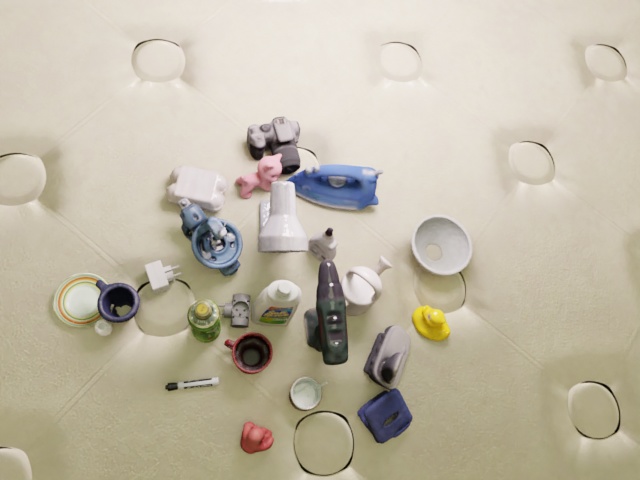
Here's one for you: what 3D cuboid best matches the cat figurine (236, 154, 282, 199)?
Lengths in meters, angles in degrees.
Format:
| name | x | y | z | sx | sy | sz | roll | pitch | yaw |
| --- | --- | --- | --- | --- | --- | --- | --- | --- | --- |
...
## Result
| name | x | y | z | sx | sy | sz | roll | pitch | yaw |
| --- | --- | --- | --- | --- | --- | --- | --- | --- | --- |
| cat figurine | -0.151 | -0.172 | 1.477 | 0.128 | 0.117 | 0.067 | -22 | 75 | -16 |

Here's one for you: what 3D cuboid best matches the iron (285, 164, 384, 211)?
| name | x | y | z | sx | sy | sz | roll | pitch | yaw |
| --- | --- | --- | --- | --- | --- | --- | --- | --- | --- |
| iron | 0.037 | -0.160 | 1.492 | 0.258 | 0.141 | 0.118 | 4 | 70 | -8 |

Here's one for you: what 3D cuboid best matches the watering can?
| name | x | y | z | sx | sy | sz | roll | pitch | yaw |
| --- | --- | --- | --- | --- | --- | --- | --- | --- | --- |
| watering can | 0.101 | 0.108 | 1.380 | 0.101 | 0.194 | 0.173 | 24 | 68 | 0 |

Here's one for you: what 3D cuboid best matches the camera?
| name | x | y | z | sx | sy | sz | roll | pitch | yaw |
| --- | --- | --- | --- | --- | --- | --- | --- | --- | --- |
| camera | -0.112 | -0.248 | 1.520 | 0.143 | 0.100 | 0.137 | -13 | 73 | -14 |

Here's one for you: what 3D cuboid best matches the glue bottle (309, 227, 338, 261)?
| name | x | y | z | sx | sy | sz | roll | pitch | yaw |
| --- | --- | --- | --- | --- | --- | --- | --- | --- | --- |
| glue bottle | 0.013 | 0.005 | 1.413 | 0.078 | 0.173 | 0.037 | 42 | 70 | 7 |

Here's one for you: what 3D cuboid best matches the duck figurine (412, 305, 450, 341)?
| name | x | y | z | sx | sy | sz | roll | pitch | yaw |
| --- | --- | --- | --- | --- | --- | --- | --- | --- | --- |
| duck figurine | 0.288 | 0.204 | 1.436 | 0.104 | 0.086 | 0.078 | 42 | 69 | 7 |

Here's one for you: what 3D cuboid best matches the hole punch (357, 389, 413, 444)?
| name | x | y | z | sx | sy | sz | roll | pitch | yaw |
| --- | --- | --- | --- | --- | --- | --- | --- | --- | --- |
| hole punch | 0.159 | 0.411 | 1.337 | 0.109 | 0.091 | 0.101 | -33 | 79 | -18 |

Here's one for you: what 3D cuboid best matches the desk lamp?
| name | x | y | z | sx | sy | sz | roll | pitch | yaw |
| --- | --- | --- | --- | --- | --- | --- | --- | --- | --- |
| desk lamp | -0.096 | -0.040 | 1.388 | 0.118 | 0.213 | 0.203 | -1 | 71 | -10 |

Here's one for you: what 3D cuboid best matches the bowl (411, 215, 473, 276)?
| name | x | y | z | sx | sy | sz | roll | pitch | yaw |
| --- | --- | --- | --- | --- | --- | --- | --- | --- | --- |
| bowl | 0.311 | 0.023 | 1.510 | 0.167 | 0.074 | 0.167 | 3 | 70 | -9 |

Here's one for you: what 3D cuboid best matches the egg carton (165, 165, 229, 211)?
| name | x | y | z | sx | sy | sz | roll | pitch | yaw |
| --- | --- | --- | --- | --- | --- | --- | --- | --- | --- |
| egg carton | -0.312 | -0.131 | 1.461 | 0.150 | 0.069 | 0.107 | 10 | 69 | -6 |

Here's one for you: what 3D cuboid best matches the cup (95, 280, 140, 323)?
| name | x | y | z | sx | sy | sz | roll | pitch | yaw |
| --- | --- | --- | --- | --- | --- | --- | --- | --- | --- |
| cup | -0.468 | 0.145 | 1.322 | 0.117 | 0.095 | 0.092 | 42 | 69 | 6 |

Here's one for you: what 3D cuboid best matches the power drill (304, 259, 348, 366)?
| name | x | y | z | sx | sy | sz | roll | pitch | yaw |
| --- | --- | --- | --- | --- | --- | --- | --- | --- | --- |
| power drill | 0.015 | 0.181 | 1.331 | 0.076 | 0.208 | 0.229 | -5 | 72 | -11 |

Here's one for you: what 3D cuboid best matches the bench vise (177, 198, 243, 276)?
| name | x | y | z | sx | sy | sz | roll | pitch | yaw |
| --- | --- | --- | --- | --- | --- | --- | --- | --- | --- |
| bench vise | -0.272 | -0.017 | 1.346 | 0.207 | 0.219 | 0.122 | 32 | 69 | 3 |

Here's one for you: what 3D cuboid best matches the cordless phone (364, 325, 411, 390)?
| name | x | y | z | sx | sy | sz | roll | pitch | yaw |
| --- | --- | --- | --- | --- | --- | --- | --- | --- | --- |
| cordless phone | 0.178 | 0.268 | 1.341 | 0.094 | 0.185 | 0.148 | 22 | 68 | -1 |

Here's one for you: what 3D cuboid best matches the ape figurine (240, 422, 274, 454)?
| name | x | y | z | sx | sy | sz | roll | pitch | yaw |
| --- | --- | --- | --- | --- | --- | --- | --- | --- | --- |
| ape figurine | -0.143 | 0.439 | 1.275 | 0.076 | 0.092 | 0.078 | -33 | 79 | -18 |
